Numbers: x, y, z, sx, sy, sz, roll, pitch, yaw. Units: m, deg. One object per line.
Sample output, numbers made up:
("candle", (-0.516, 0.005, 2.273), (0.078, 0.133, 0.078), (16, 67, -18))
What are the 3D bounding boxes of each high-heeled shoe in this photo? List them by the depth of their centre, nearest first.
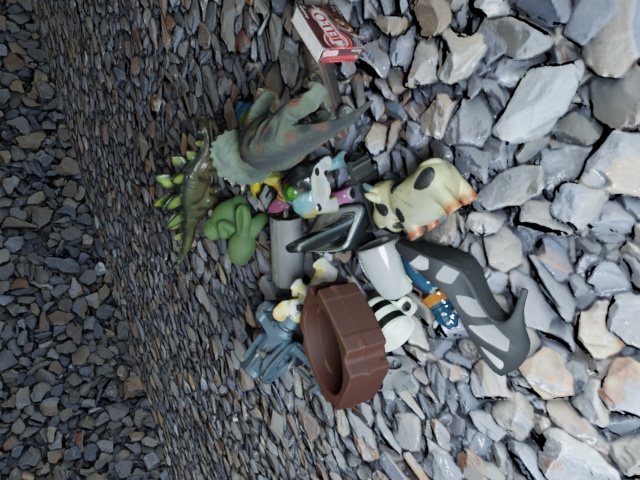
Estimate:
("high-heeled shoe", (0.212, 0.100, 0.839), (0.249, 0.086, 0.145), (26, 114, 33))

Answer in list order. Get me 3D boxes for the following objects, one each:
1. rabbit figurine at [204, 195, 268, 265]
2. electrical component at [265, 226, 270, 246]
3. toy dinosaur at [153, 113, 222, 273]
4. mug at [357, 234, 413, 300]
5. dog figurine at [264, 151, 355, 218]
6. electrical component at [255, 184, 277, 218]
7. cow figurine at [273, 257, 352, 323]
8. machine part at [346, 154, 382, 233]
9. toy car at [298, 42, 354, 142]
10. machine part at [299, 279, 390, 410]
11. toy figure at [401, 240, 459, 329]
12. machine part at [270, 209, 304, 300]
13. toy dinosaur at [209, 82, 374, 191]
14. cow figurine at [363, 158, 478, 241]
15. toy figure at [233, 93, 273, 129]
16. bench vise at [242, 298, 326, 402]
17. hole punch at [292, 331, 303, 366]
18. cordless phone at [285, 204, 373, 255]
("rabbit figurine", (-0.198, -0.019, 1.358), (0.159, 0.121, 0.170), (-48, 46, 27))
("electrical component", (-0.103, -0.004, 1.309), (0.094, 0.021, 0.063), (14, 114, 52))
("toy dinosaur", (-0.345, -0.112, 1.454), (0.105, 0.198, 0.470), (42, 132, 43))
("mug", (0.115, 0.054, 0.977), (0.110, 0.081, 0.107), (-17, 98, 51))
("dog figurine", (-0.049, -0.099, 1.071), (0.219, 0.191, 0.108), (-7, 104, 40))
("electrical component", (-0.102, -0.113, 1.243), (0.075, 0.048, 0.119), (59, 142, 21))
("cow figurine", (-0.016, 0.122, 1.120), (0.098, 0.167, 0.068), (42, 171, 15))
("machine part", (0.087, -0.083, 0.976), (0.039, 0.084, 0.138), (-7, 106, 32))
("toy car", (0.008, -0.288, 1.021), (0.089, 0.053, 0.202), (-14, 90, 53))
("machine part", (0.041, 0.190, 0.993), (0.201, 0.087, 0.201), (102, 149, -48))
("toy figure", (0.190, 0.075, 0.899), (0.154, 0.058, 0.064), (62, 150, 10))
("machine part", (-0.075, 0.022, 1.233), (0.079, 0.079, 0.243), (22, 120, 49))
("toy dinosaur", (-0.079, -0.177, 0.968), (0.192, 0.131, 0.405), (-59, 27, -11))
("cow figurine", (0.148, -0.070, 0.879), (0.127, 0.085, 0.195), (62, 146, 8))
("toy figure", (-0.133, -0.249, 1.209), (0.180, 0.082, 0.089), (53, 151, 22))
("bench vise", (-0.055, 0.246, 1.178), (0.241, 0.128, 0.223), (40, 89, 20))
("hole punch", (-0.086, 0.270, 1.316), (0.092, 0.116, 0.142), (53, 141, 17))
("cordless phone", (-0.003, -0.004, 1.027), (0.147, 0.184, 0.088), (-3, 104, 55))
